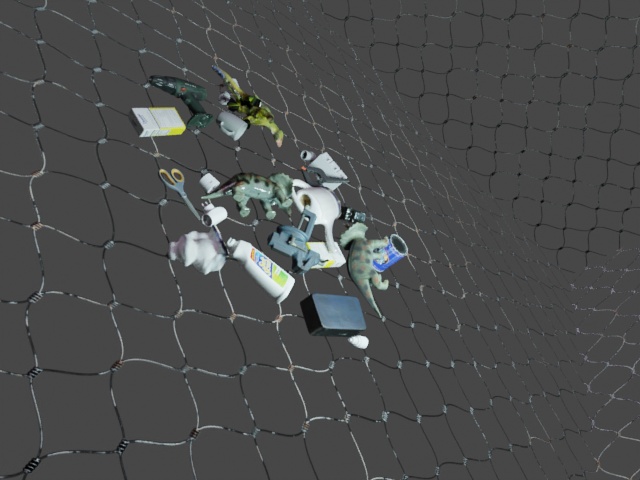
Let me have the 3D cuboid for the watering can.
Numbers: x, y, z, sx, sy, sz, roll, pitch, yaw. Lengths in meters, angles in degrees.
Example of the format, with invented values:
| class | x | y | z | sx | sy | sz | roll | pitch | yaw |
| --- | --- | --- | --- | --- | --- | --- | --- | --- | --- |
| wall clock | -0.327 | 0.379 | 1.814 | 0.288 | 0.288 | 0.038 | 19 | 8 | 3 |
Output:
| class | x | y | z | sx | sy | sz | roll | pitch | yaw |
| --- | --- | --- | --- | --- | --- | --- | --- | --- | --- |
| watering can | 0.006 | -0.102 | 2.021 | 0.226 | 0.102 | 0.351 | -15 | 66 | -54 |

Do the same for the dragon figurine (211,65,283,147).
| class | x | y | z | sx | sy | sz | roll | pitch | yaw |
| --- | --- | --- | --- | --- | --- | --- | --- | --- | --- |
| dragon figurine | -0.282 | -0.560 | 2.139 | 0.408 | 0.121 | 0.245 | 54 | 13 | -8 |

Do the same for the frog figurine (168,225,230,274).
| class | x | y | z | sx | sy | sz | roll | pitch | yaw |
| --- | --- | --- | --- | --- | --- | --- | --- | --- | --- |
| frog figurine | -0.359 | 0.039 | 1.511 | 0.160 | 0.121 | 0.138 | -21 | 80 | -18 |
